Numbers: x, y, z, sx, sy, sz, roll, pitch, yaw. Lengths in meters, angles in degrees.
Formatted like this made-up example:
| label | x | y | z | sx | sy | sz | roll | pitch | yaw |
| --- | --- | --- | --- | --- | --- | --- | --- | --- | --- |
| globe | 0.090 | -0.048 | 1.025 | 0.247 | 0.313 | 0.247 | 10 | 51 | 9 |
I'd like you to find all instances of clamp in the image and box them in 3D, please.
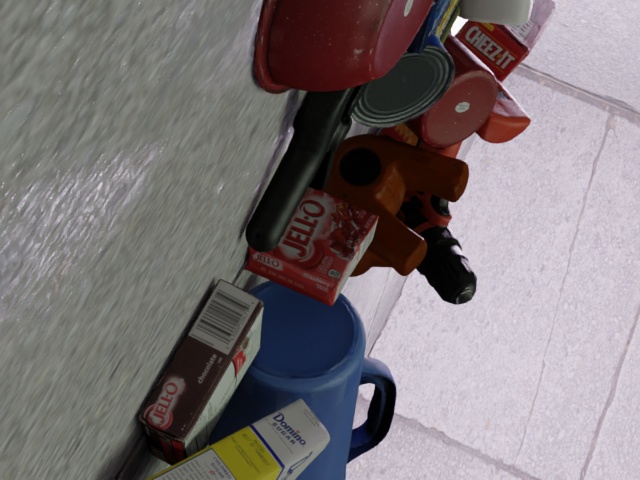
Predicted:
| label | x | y | z | sx | sy | sz | roll | pitch | yaw |
| --- | --- | --- | --- | --- | --- | --- | --- | --- | --- |
| clamp | -0.004 | -0.071 | 0.735 | 0.120 | 0.039 | 0.172 | -64 | 176 | -48 |

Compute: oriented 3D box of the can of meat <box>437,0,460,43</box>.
| label | x | y | z | sx | sy | sz | roll | pitch | yaw |
| --- | --- | --- | --- | --- | --- | --- | --- | --- | --- |
| can of meat | 0.078 | -0.192 | 0.840 | 0.084 | 0.057 | 0.102 | 97 | 19 | -60 |

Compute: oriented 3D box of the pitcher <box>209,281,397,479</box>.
| label | x | y | z | sx | sy | sz | roll | pitch | yaw |
| --- | --- | --- | --- | --- | --- | --- | --- | --- | --- |
| pitcher | -0.019 | 0.139 | 0.907 | 0.149 | 0.145 | 0.243 | -55 | 165 | -37 |

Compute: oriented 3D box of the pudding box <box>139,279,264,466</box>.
| label | x | y | z | sx | sy | sz | roll | pitch | yaw |
| --- | --- | --- | --- | --- | --- | --- | --- | --- | --- |
| pudding box | -0.080 | 0.095 | 0.732 | 0.113 | 0.039 | 0.090 | -59 | 172 | -24 |

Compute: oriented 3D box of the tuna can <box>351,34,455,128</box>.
| label | x | y | z | sx | sy | sz | roll | pitch | yaw |
| --- | --- | --- | --- | --- | --- | --- | --- | --- | --- |
| tuna can | 0.055 | -0.125 | 0.801 | 0.086 | 0.034 | 0.086 | -17 | 149 | -11 |

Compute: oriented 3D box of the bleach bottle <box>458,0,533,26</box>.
| label | x | y | z | sx | sy | sz | roll | pitch | yaw |
| --- | --- | --- | --- | --- | --- | --- | --- | --- | --- |
| bleach bottle | 0.161 | -0.311 | 0.889 | 0.102 | 0.068 | 0.251 | -68 | 165 | -70 |

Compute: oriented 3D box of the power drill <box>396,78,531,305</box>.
| label | x | y | z | sx | sy | sz | roll | pitch | yaw |
| --- | --- | --- | --- | --- | --- | --- | --- | --- | --- |
| power drill | 0.123 | -0.057 | 1.001 | 0.057 | 0.184 | 0.188 | 1 | 131 | -33 |

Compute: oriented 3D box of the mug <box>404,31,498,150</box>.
| label | x | y | z | sx | sy | sz | roll | pitch | yaw |
| --- | --- | --- | --- | --- | --- | --- | --- | --- | --- |
| mug | 0.097 | -0.125 | 0.916 | 0.093 | 0.082 | 0.117 | -25 | 142 | -17 |

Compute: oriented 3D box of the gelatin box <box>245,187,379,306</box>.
| label | x | y | z | sx | sy | sz | roll | pitch | yaw |
| --- | --- | --- | --- | --- | --- | --- | --- | --- | --- |
| gelatin box | -0.005 | 0.001 | 0.811 | 0.089 | 0.073 | 0.030 | -56 | 166 | -45 |

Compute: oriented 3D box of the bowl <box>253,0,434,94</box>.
| label | x | y | z | sx | sy | sz | roll | pitch | yaw |
| --- | --- | --- | --- | --- | --- | --- | --- | --- | --- |
| bowl | 0.028 | -0.144 | 0.599 | 0.162 | 0.055 | 0.162 | -56 | 167 | -21 |

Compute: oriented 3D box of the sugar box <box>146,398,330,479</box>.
| label | x | y | z | sx | sy | sz | roll | pitch | yaw |
| --- | --- | --- | --- | --- | --- | --- | --- | --- | --- |
| sugar box | -0.074 | 0.175 | 0.732 | 0.175 | 0.048 | 0.093 | -15 | 151 | -52 |

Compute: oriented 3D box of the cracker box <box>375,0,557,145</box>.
| label | x | y | z | sx | sy | sz | roll | pitch | yaw |
| --- | --- | --- | --- | --- | --- | --- | --- | --- | --- |
| cracker box | 0.146 | -0.166 | 1.122 | 0.214 | 0.072 | 0.164 | -49 | -177 | 36 |
